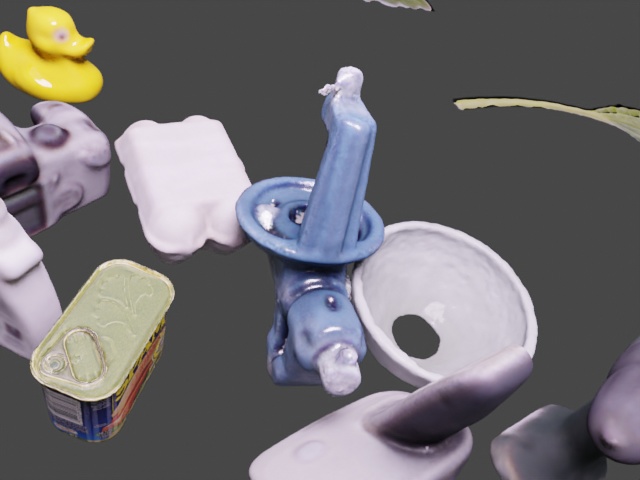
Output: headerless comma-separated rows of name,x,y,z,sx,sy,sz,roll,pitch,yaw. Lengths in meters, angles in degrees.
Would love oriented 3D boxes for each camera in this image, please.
camera,-0.270,-0.079,0.474,0.136,0.101,0.143,41,50,15

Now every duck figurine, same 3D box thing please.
duck figurine,-0.274,-0.195,0.579,0.104,0.086,0.077,17,48,-6

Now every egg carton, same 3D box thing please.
egg carton,-0.120,-0.049,0.525,0.107,0.069,0.150,-12,57,-28

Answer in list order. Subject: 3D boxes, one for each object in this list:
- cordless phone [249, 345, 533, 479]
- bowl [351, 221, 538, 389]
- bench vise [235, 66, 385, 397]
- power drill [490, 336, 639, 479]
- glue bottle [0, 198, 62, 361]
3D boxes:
cordless phone,0.042,0.125,0.362,0.148,0.185,0.094,-21,61,-32
bowl,0.098,0.068,0.503,0.168,0.074,0.167,10,49,-12
bench vise,0.014,-0.001,0.432,0.122,0.219,0.207,-14,58,-29
power drill,0.215,0.126,0.407,0.230,0.208,0.075,-19,60,-31
glue bottle,-0.208,0.014,0.371,0.078,0.173,0.037,29,48,6
